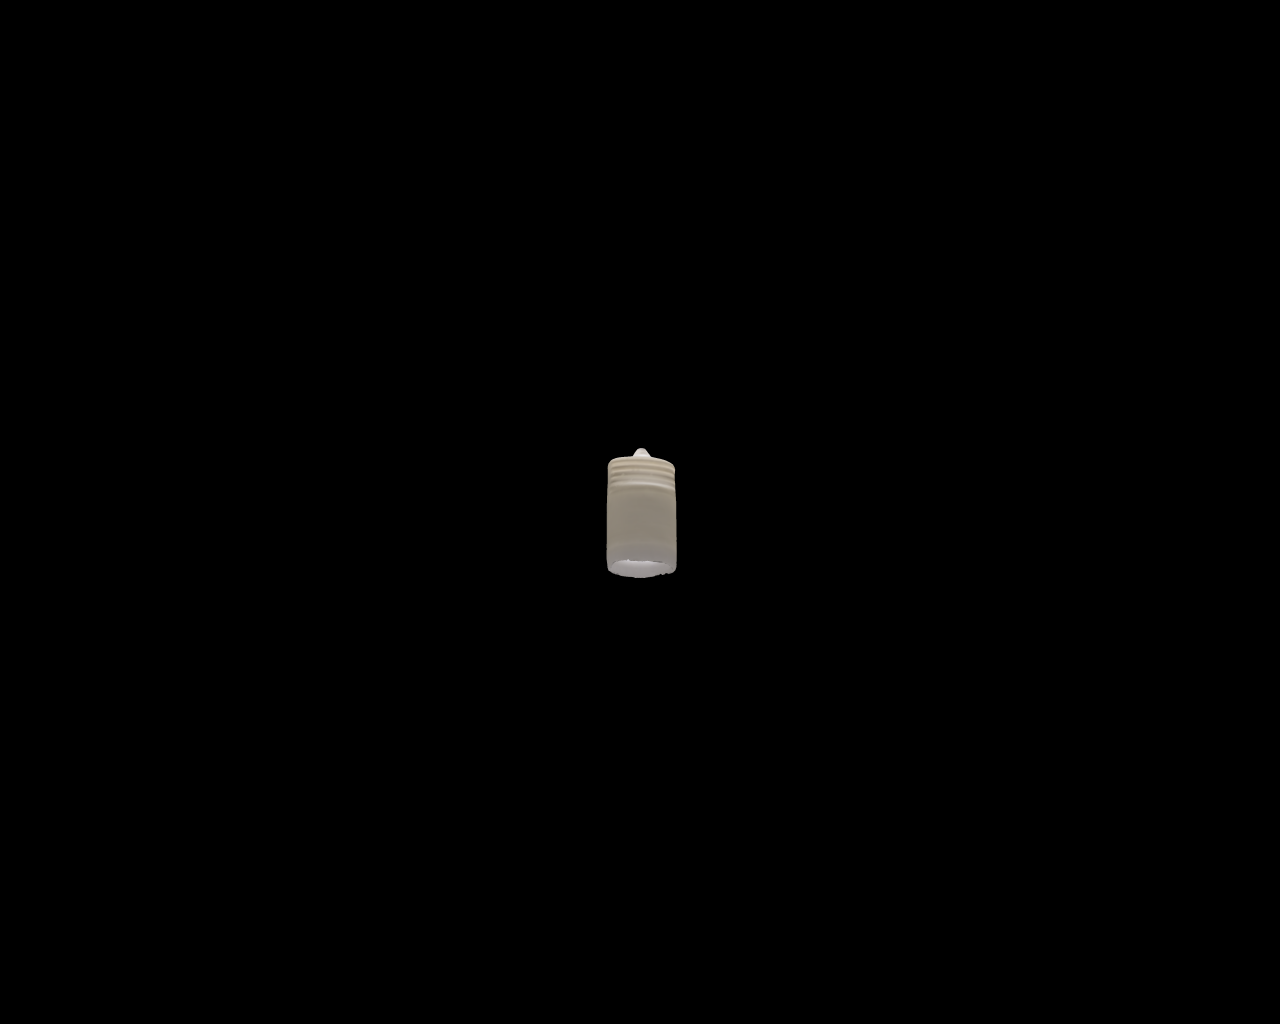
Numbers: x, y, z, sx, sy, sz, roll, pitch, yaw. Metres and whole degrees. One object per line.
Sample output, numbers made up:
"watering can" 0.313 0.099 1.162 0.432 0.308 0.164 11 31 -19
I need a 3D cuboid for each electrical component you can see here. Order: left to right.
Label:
"electrical component" 0.001 -0.003 0.650 0.043 0.081 0.043 0 -18 0
